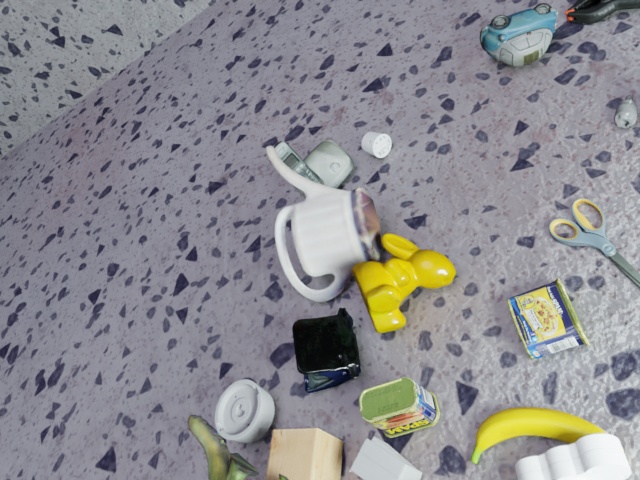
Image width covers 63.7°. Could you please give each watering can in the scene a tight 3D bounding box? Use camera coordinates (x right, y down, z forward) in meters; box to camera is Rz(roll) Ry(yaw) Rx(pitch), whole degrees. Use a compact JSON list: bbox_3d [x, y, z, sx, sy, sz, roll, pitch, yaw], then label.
[{"bbox_3d":[0.003,-0.053,1.053,0.223,0.104,0.350,-15,82,17],"label":"watering can"}]

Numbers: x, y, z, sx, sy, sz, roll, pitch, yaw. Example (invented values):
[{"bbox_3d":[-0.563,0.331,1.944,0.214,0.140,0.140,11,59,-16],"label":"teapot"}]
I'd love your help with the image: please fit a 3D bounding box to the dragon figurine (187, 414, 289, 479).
[{"bbox_3d":[-0.112,0.438,0.704,0.412,0.120,0.245,17,77,44],"label":"dragon figurine"}]
